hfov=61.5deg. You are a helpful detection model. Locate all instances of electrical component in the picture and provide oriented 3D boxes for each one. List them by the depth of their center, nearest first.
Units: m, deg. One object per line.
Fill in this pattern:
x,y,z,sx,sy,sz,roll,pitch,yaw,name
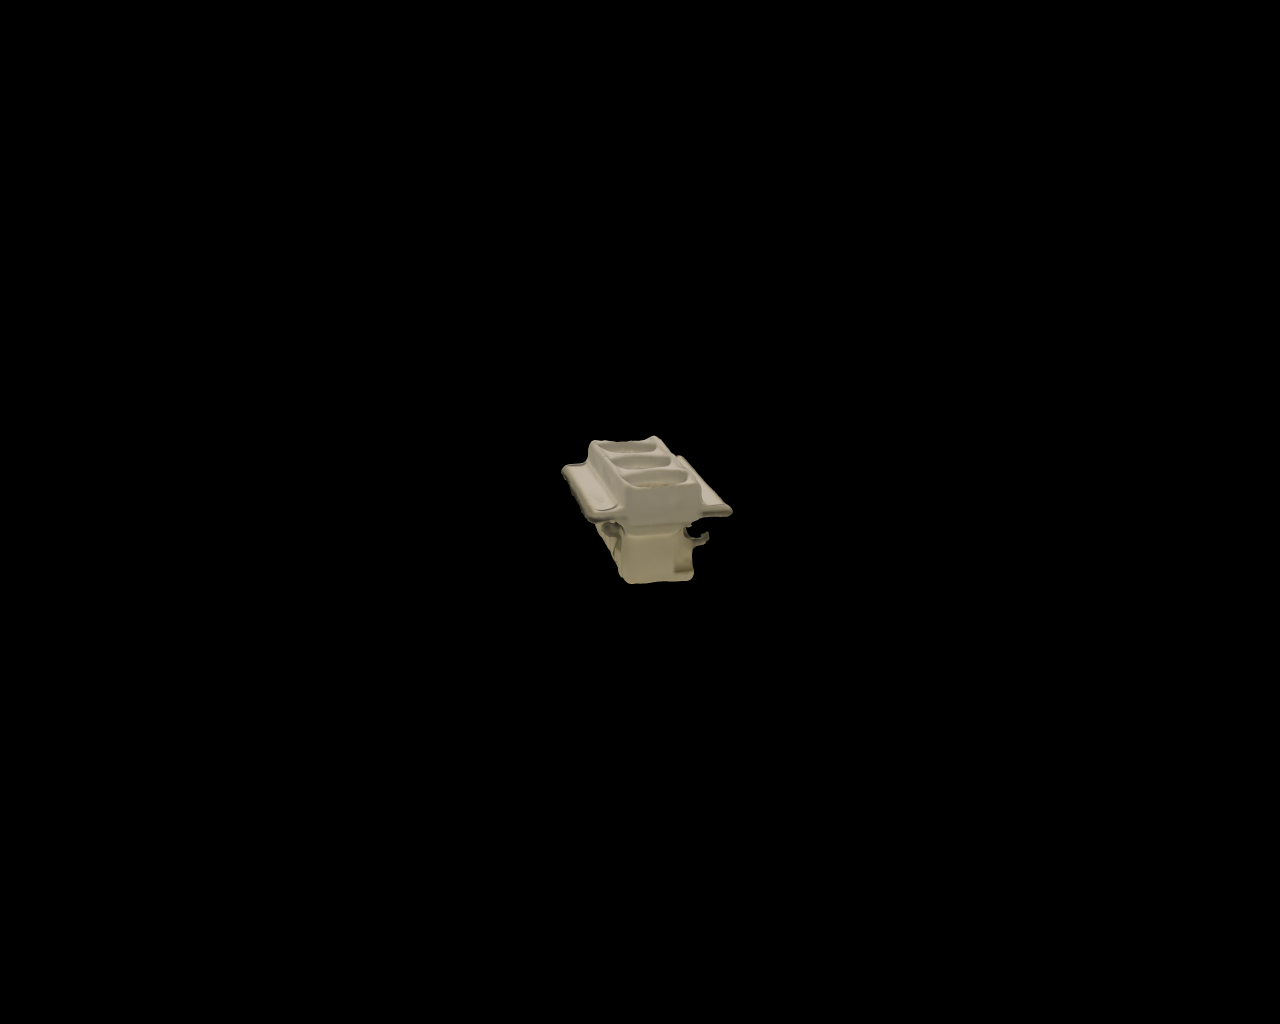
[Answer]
0.001,-0.003,0.650,0.079,0.063,0.121,-3,16,-11,electrical component
